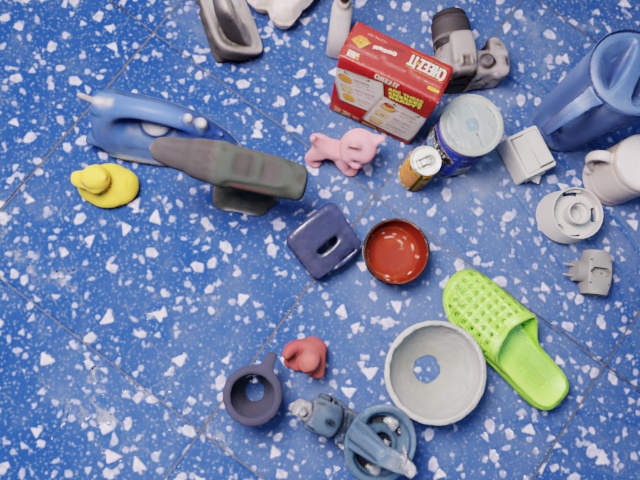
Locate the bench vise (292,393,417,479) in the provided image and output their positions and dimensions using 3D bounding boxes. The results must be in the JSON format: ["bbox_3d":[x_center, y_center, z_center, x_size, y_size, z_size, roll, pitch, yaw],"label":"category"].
[{"bbox_3d":[0.057,0.306,0.855,0.207,0.219,0.121,6,82,-2],"label":"bench vise"}]

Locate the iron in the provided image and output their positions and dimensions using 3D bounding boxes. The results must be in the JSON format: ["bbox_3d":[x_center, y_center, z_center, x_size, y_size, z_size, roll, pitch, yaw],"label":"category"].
[{"bbox_3d":[-0.261,-0.194,0.945,0.258,0.141,0.119,9,82,-2],"label":"iron"}]

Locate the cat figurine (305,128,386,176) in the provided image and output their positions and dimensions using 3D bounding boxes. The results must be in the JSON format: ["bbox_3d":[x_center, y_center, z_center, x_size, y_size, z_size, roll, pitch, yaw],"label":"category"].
[{"bbox_3d":[0.041,-0.157,0.970,0.128,0.117,0.067,11,81,-2],"label":"cat figurine"}]

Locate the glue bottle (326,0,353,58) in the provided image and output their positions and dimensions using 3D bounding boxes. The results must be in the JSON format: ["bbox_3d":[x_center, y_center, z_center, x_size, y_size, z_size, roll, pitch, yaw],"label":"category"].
[{"bbox_3d":[0.036,-0.380,0.973,0.037,0.173,0.078,5,82,-2],"label":"glue bottle"}]

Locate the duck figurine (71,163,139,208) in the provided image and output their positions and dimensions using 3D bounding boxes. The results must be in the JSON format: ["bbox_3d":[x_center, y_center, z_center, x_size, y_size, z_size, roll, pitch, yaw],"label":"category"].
[{"bbox_3d":[-0.360,-0.097,0.953,0.104,0.086,0.077,2,82,-3],"label":"duck figurine"}]

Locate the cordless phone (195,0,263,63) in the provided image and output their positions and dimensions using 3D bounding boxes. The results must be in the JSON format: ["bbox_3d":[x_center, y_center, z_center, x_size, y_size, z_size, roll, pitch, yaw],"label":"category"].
[{"bbox_3d":[-0.159,-0.393,0.957,0.094,0.185,0.147,-23,84,-6],"label":"cordless phone"}]

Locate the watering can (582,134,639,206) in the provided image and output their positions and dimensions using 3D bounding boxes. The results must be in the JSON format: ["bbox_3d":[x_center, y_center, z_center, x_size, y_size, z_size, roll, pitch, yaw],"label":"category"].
[{"bbox_3d":[0.541,-0.126,0.958,0.173,0.194,0.101,-10,83,-5],"label":"watering can"}]

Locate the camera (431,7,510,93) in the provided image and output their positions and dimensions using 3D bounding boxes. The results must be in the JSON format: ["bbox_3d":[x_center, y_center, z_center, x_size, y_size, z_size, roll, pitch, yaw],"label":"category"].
[{"bbox_3d":[0.256,-0.343,1.018,0.143,0.100,0.137,-6,82,-4],"label":"camera"}]

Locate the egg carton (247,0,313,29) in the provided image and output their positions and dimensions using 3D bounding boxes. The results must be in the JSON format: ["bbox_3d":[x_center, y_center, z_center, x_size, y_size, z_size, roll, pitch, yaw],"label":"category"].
[{"bbox_3d":[-0.055,-0.459,1.031,0.107,0.069,0.150,38,82,2],"label":"egg carton"}]

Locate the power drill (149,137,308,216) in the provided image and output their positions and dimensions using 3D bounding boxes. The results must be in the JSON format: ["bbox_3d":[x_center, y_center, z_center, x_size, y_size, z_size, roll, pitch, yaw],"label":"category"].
[{"bbox_3d":[-0.135,-0.098,0.905,0.229,0.208,0.076,9,82,-2],"label":"power drill"}]

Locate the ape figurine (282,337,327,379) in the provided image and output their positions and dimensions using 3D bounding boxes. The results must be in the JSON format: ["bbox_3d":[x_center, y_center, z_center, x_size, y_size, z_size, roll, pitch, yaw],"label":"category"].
[{"bbox_3d":[-0.020,0.194,0.930,0.076,0.092,0.078,-36,85,-7],"label":"ape figurine"}]

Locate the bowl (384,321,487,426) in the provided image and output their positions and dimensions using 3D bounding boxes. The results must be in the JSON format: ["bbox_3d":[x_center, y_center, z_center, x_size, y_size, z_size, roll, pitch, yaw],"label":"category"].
[{"bbox_3d":[0.184,0.217,0.948,0.167,0.074,0.167,1,82,-3],"label":"bowl"}]

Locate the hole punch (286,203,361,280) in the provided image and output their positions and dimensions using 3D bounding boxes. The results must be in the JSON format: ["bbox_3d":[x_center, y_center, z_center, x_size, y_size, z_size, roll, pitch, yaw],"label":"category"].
[{"bbox_3d":[0.009,0.003,0.959,0.109,0.091,0.101,-39,86,-8],"label":"hole punch"}]

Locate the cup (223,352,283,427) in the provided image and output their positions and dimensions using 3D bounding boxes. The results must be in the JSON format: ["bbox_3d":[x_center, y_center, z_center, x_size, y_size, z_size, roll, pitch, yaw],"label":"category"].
[{"bbox_3d":[-0.100,0.232,0.919,0.091,0.095,0.118,25,81,0],"label":"cup"}]
